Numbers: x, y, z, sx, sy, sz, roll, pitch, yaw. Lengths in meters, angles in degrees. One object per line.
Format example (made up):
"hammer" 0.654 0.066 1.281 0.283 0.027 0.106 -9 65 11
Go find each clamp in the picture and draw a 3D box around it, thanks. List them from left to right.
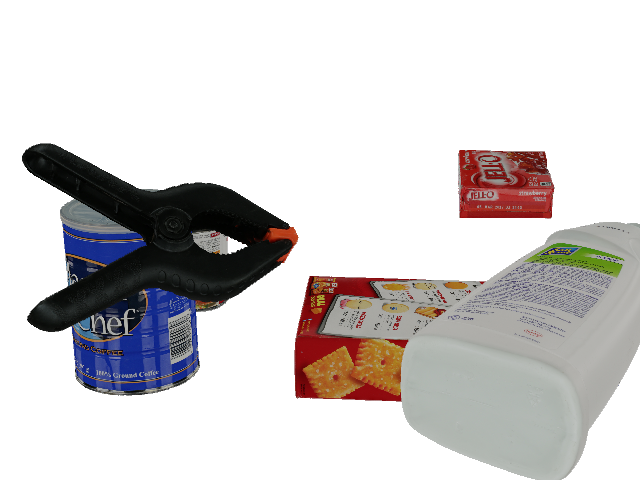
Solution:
"clamp" -0.101 -0.009 0.648 0.171 0.120 0.039 -5 -21 -29

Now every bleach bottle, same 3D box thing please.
"bleach bottle" 0.148 0.043 0.619 0.103 0.068 0.250 14 26 32

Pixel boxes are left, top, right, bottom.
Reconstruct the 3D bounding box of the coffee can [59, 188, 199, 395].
"coffee can" -0.151 0.039 0.857 0.103 0.140 0.103 -1 18 0

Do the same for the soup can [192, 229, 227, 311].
"soup can" -0.137 0.019 1.195 0.068 0.102 0.068 2 25 -1

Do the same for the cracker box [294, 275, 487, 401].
"cracker box" 0.087 0.095 1.033 0.213 0.072 0.164 2 18 3

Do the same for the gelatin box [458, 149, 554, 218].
"gelatin box" 0.150 -0.047 0.872 0.073 0.030 0.089 1 24 7
